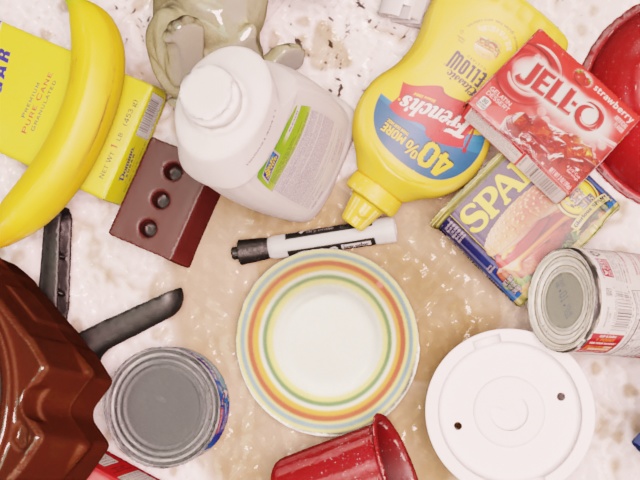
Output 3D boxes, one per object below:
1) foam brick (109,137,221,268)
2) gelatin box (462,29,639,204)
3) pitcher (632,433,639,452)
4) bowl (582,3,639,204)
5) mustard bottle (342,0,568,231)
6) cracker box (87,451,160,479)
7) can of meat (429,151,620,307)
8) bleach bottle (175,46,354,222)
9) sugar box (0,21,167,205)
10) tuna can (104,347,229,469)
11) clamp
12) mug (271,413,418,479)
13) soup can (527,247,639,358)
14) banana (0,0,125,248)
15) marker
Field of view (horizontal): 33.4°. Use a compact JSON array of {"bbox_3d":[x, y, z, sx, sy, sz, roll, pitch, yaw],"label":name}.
[{"bbox_3d":[-0.108,-0.026,0.772,0.053,0.051,0.078,23,89,10],"label":"foam brick"},{"bbox_3d":[0.148,-0.080,0.688,0.089,0.030,0.073,44,78,5],"label":"gelatin box"},{"bbox_3d":[0.309,0.070,0.649,0.145,0.149,0.243,37,89,11],"label":"pitcher"},{"bbox_3d":[0.255,-0.097,0.715,0.162,0.055,0.162,-1,85,9],"label":"bowl"},{"bbox_3d":[0.078,-0.087,0.741,0.096,0.058,0.191,36,93,-7],"label":"mustard bottle"},{"bbox_3d":[-0.104,0.268,0.736,0.214,0.072,0.164,26,90,10],"label":"cracker box"},{"bbox_3d":[0.140,-0.017,0.727,0.102,0.057,0.084,-45,82,3],"label":"can of meat"},{"bbox_3d":[-0.035,-0.072,0.662,0.068,0.250,0.102,21,89,10],"label":"bleach bottle"},{"bbox_3d":[-0.212,-0.103,0.799,0.176,0.048,0.093,23,90,10],"label":"sugar box"},{"bbox_3d":[-0.109,0.119,0.768,0.086,0.033,0.086,-1,85,10],"label":"tuna can"},{"bbox_3d":[-0.178,0.075,0.782,0.120,0.039,0.171,26,94,16],"label":"clamp"},{"bbox_3d":[0.016,0.174,0.703,0.081,0.117,0.093,-22,86,12],"label":"mug"},{"bbox_3d":[0.193,0.042,0.683,0.102,0.069,0.068,6,85,-27],"label":"soup can"},{"bbox_3d":[-0.179,-0.083,0.751,0.070,0.037,0.198,15,88,28],"label":"banana"},{"bbox_3d":[-0.005,0.001,0.768,0.121,0.020,0.020,-8,84,9],"label":"marker"}]
